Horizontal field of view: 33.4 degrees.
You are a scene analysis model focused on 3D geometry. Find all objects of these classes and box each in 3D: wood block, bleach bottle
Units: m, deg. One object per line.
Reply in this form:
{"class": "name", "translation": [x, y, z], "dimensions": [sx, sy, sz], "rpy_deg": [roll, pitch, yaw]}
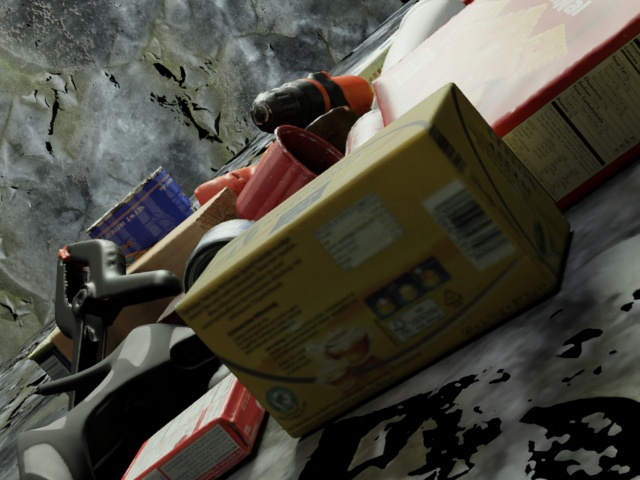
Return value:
{"class": "wood block", "translation": [-0.142, 0.054, 1.006], "dimensions": [0.206, 0.090, 0.090], "rpy_deg": [-37, 10, 25]}
{"class": "bleach bottle", "translation": [0.089, -0.133, 0.901], "dimensions": [0.068, 0.102, 0.250], "rpy_deg": [-35, 10, 29]}

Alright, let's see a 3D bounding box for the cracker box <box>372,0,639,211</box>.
{"class": "cracker box", "translation": [0.134, -0.103, 0.587], "dimensions": [0.214, 0.072, 0.164], "rpy_deg": [-38, 25, 18]}

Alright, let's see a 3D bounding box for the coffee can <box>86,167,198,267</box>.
{"class": "coffee can", "translation": [-0.156, 0.010, 1.101], "dimensions": [0.103, 0.140, 0.103], "rpy_deg": [-39, 10, 8]}

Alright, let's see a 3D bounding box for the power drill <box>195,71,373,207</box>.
{"class": "power drill", "translation": [-0.046, -0.092, 1.083], "dimensions": [0.188, 0.057, 0.184], "rpy_deg": [-44, -14, 33]}

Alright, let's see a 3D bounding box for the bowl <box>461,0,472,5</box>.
{"class": "bowl", "translation": [0.216, -0.274, 1.187], "dimensions": [0.162, 0.055, 0.162], "rpy_deg": [-39, 10, 8]}

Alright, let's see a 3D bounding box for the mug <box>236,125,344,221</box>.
{"class": "mug", "translation": [-0.013, -0.039, 0.942], "dimensions": [0.117, 0.093, 0.082], "rpy_deg": [6, -53, -50]}

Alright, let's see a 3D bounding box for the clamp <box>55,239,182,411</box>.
{"class": "clamp", "translation": [-0.196, 0.068, 0.927], "dimensions": [0.164, 0.036, 0.210], "rpy_deg": [-62, 34, 6]}

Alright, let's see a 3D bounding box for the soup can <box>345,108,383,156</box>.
{"class": "soup can", "translation": [0.045, -0.037, 0.708], "dimensions": [0.069, 0.068, 0.102], "rpy_deg": [-36, 20, 26]}

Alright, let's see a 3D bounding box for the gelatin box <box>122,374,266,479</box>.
{"class": "gelatin box", "translation": [-0.072, 0.120, 0.617], "dimensions": [0.089, 0.030, 0.073], "rpy_deg": [-38, 8, 15]}

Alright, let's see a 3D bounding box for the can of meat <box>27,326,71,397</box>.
{"class": "can of meat", "translation": [-0.239, 0.118, 1.107], "dimensions": [0.058, 0.084, 0.102], "rpy_deg": [-35, 11, 29]}

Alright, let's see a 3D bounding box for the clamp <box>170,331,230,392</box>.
{"class": "clamp", "translation": [-0.030, 0.047, 0.733], "dimensions": [0.171, 0.039, 0.120], "rpy_deg": [-39, 25, -21]}

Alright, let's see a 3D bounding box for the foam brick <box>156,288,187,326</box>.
{"class": "foam brick", "translation": [-0.094, 0.061, 0.900], "dimensions": [0.053, 0.051, 0.078], "rpy_deg": [-37, 10, 20]}

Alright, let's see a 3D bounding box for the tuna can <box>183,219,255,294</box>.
{"class": "tuna can", "translation": [-0.058, 0.030, 0.798], "dimensions": [0.086, 0.086, 0.033], "rpy_deg": [-37, 12, 24]}
